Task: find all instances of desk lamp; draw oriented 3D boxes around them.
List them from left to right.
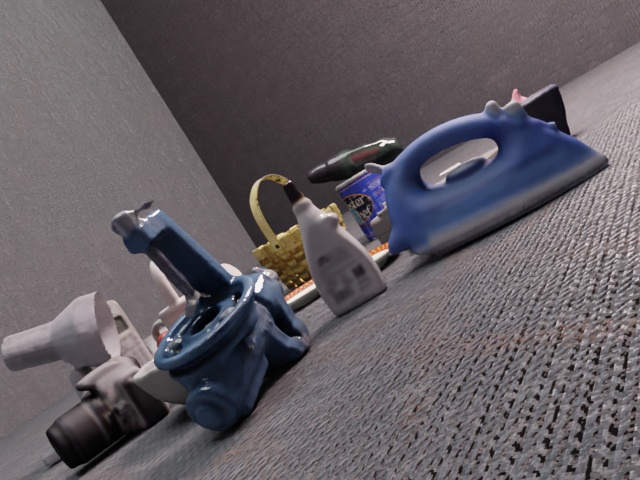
[{"bbox_3d":[-0.405,0.218,0.944,0.203,0.213,0.118,-32,4,-8],"label":"desk lamp"}]

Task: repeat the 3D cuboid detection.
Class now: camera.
[{"bbox_3d":[-0.295,0.228,0.766,0.137,0.101,0.143,-34,4,-36],"label":"camera"}]

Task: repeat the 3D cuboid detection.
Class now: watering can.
[{"bbox_3d":[-0.197,0.103,0.907,0.173,0.194,0.101,-32,4,-10],"label":"watering can"}]

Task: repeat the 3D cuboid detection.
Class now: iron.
[{"bbox_3d":[0.179,-0.085,0.676,0.257,0.141,0.119,-30,4,27],"label":"iron"}]

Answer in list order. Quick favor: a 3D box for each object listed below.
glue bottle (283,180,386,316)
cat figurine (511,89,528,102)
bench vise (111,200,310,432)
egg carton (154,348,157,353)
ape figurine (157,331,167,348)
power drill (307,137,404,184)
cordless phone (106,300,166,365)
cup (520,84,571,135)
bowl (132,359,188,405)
[{"bbox_3d":[0.006,0.002,0.696,0.078,0.173,0.037,-31,4,11],"label":"glue bottle"},{"bbox_3d":[0.390,-0.230,1.094,0.067,0.118,0.128,-30,4,29],"label":"cat figurine"},{"bbox_3d":[-0.117,0.059,0.585,0.121,0.220,0.207,-31,3,7],"label":"bench vise"},{"bbox_3d":[-0.219,0.183,1.015,0.151,0.069,0.107,-34,4,-36],"label":"egg carton"},{"bbox_3d":[-0.198,0.170,0.816,0.076,0.092,0.078,-29,5,41],"label":"ape figurine"},{"bbox_3d":[0.112,-0.127,1.344,0.229,0.208,0.076,-31,4,11],"label":"power drill"},{"bbox_3d":[-0.323,0.176,1.068,0.148,0.185,0.094,-34,4,-31],"label":"cordless phone"},{"bbox_3d":[0.378,-0.202,0.990,0.092,0.095,0.117,-33,4,-17],"label":"cup"},{"bbox_3d":[-0.134,0.148,0.695,0.167,0.075,0.167,-32,3,2],"label":"bowl"}]
